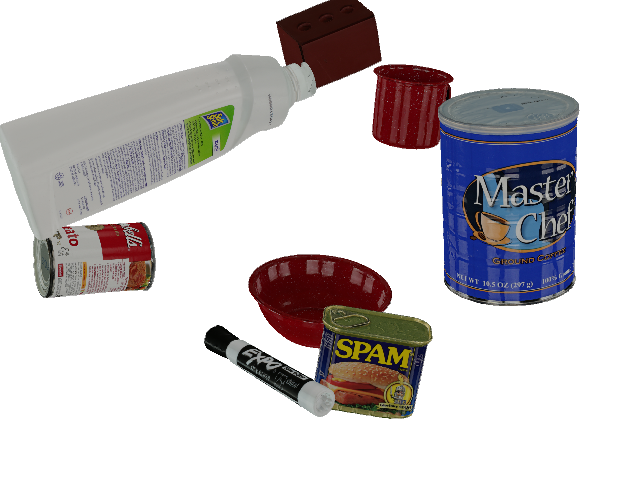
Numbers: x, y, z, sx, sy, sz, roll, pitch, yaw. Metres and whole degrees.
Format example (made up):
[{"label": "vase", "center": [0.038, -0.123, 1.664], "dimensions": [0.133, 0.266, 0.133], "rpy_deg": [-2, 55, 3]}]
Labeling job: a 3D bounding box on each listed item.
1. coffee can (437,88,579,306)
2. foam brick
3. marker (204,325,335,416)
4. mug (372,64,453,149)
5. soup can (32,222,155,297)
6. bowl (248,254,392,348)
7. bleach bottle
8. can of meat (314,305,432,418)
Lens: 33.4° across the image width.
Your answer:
[{"label": "coffee can", "center": [0.143, -0.035, 0.812], "dimensions": [0.103, 0.140, 0.103], "rpy_deg": [-4, 22, 1]}, {"label": "foam brick", "center": [0.009, -0.181, 0.972], "dimensions": [0.078, 0.051, 0.053], "rpy_deg": [-25, 42, -14]}, {"label": "marker", "center": [-0.037, 0.083, 0.702], "dimensions": [0.020, 0.020, 0.121], "rpy_deg": [0, 17, -43]}, {"label": "mug", "center": [0.113, -0.159, 1.261], "dimensions": [0.093, 0.081, 0.117], "rpy_deg": [23, 28, 37]}, {"label": "soup can", "center": [-0.219, 0.019, 1.028], "dimensions": [0.102, 0.068, 0.069], "rpy_deg": [-4, 2, -28]}, {"label": "bowl", "center": [-0.002, 0.075, 1.204], "dimensions": [0.162, 0.055, 0.162], "rpy_deg": [4, 26, -2]}, {"label": "bleach bottle", "center": [-0.122, -0.086, 0.854], "dimensions": [0.250, 0.068, 0.103], "rpy_deg": [-21, -28, -16]}, {"label": "can of meat", "center": [0.046, 0.114, 0.995], "dimensions": [0.102, 0.084, 0.057], "rpy_deg": [10, 19, 0]}]
